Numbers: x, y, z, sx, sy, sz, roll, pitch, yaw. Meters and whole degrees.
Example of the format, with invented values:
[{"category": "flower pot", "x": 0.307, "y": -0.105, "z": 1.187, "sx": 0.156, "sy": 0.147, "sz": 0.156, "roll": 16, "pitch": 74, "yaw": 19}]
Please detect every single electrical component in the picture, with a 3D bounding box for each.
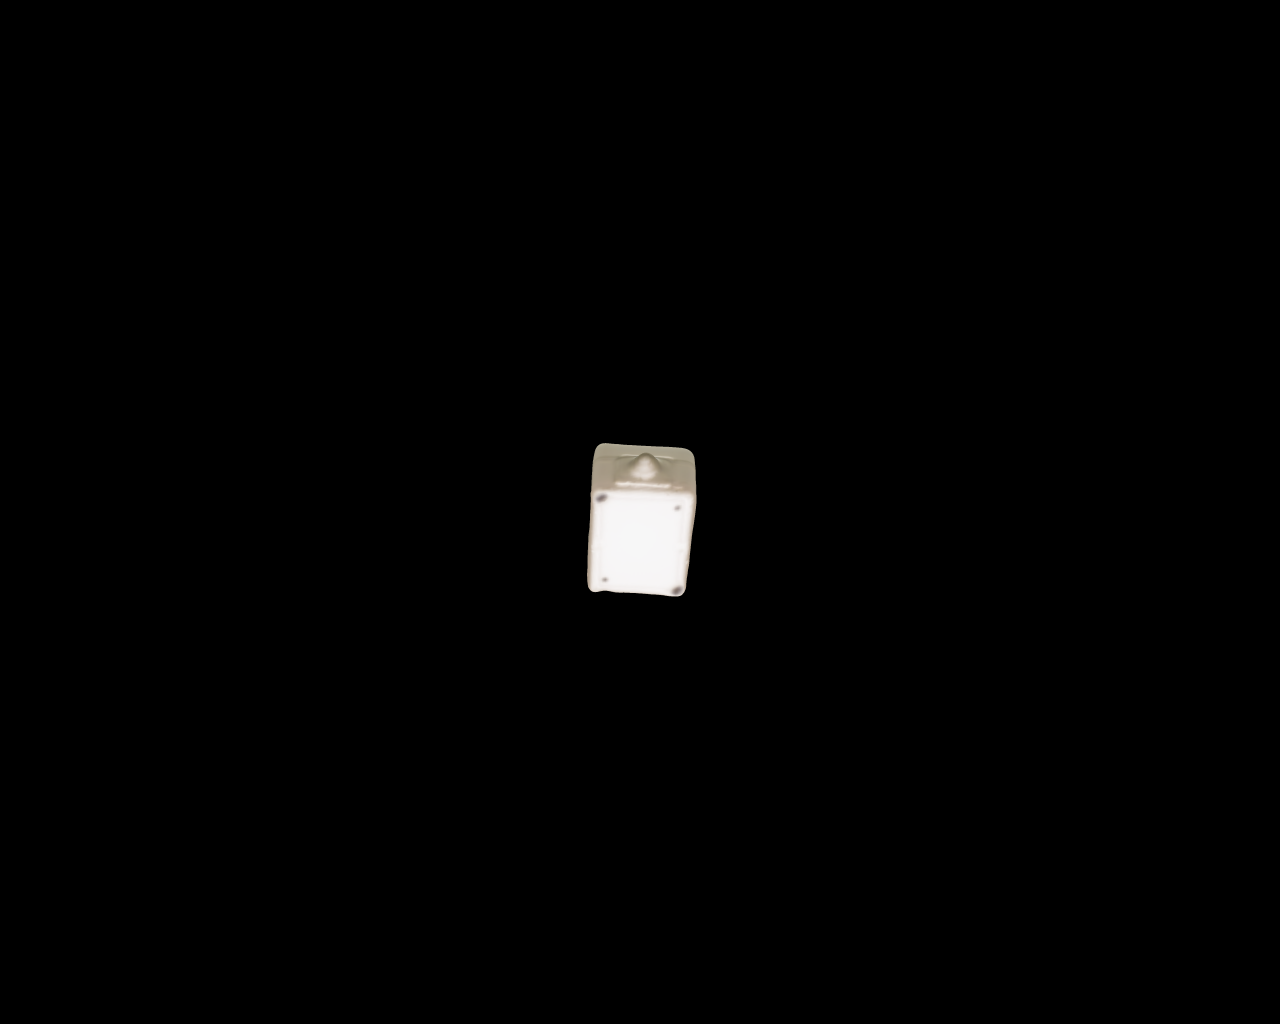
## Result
[{"category": "electrical component", "x": 0.001, "y": -0.003, "z": 0.650, "sx": 0.062, "sy": 0.096, "sz": 0.061, "roll": 3, "pitch": 36, "yaw": -2}]
